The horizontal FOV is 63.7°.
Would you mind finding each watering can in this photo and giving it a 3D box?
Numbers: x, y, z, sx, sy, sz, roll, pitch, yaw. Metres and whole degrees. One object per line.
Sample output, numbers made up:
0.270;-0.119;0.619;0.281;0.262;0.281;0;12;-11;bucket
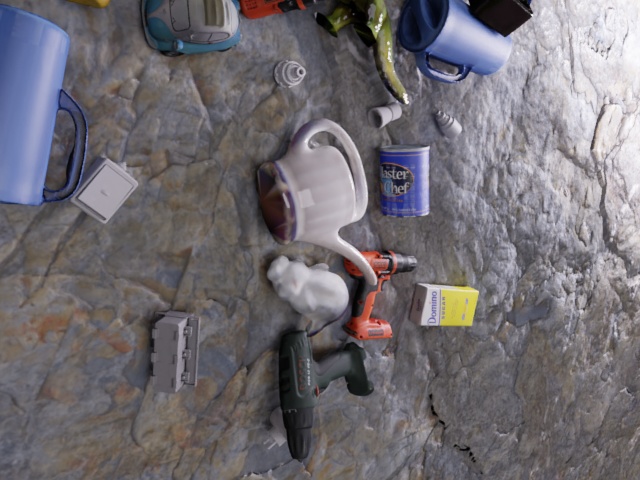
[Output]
0.003;-0.048;0.962;0.226;0.104;0.345;-18;101;-29;watering can

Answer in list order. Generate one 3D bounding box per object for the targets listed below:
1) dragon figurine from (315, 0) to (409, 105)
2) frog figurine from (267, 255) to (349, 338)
0.098;-0.476;0.964;0.404;0.122;0.246;46;65;-31;dragon figurine
-0.021;0.086;0.976;0.158;0.122;0.140;61;34;-17;frog figurine
